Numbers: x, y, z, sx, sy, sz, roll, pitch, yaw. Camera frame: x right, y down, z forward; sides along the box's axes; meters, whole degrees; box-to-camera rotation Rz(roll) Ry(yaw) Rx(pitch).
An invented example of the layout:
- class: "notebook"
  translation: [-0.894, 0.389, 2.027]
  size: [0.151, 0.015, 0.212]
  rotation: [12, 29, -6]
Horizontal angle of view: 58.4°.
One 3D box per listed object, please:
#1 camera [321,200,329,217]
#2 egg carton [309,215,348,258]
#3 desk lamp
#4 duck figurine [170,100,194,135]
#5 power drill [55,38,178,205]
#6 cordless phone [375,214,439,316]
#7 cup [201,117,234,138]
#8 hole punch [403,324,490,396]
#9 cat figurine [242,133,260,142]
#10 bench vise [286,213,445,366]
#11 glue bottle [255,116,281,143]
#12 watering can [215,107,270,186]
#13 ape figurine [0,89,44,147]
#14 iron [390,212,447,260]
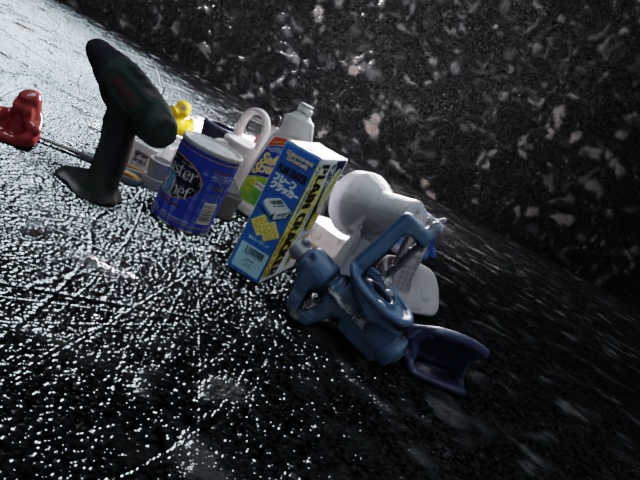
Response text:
- class: "camera"
  translation: [0.086, -0.054, 1.402]
  size: [0.143, 0.101, 0.136]
  rotation: [24, 15, -14]
- class: "egg carton"
  translation: [0.010, 0.004, 1.130]
  size: [0.150, 0.069, 0.107]
  rotation: [36, 17, 28]
- class: "desk lamp"
  translation: [0.085, 0.003, 0.982]
  size: [0.118, 0.213, 0.202]
  rotation: [17, 18, -36]
- class: "duck figurine"
  translation: [-0.374, -0.333, 1.545]
  size: [0.077, 0.086, 0.105]
  rotation: [35, 16, 24]
- class: "power drill"
  translation: [-0.315, -0.171, 0.861]
  size: [0.229, 0.208, 0.076]
  rotation: [36, 16, 27]
- class: "cordless phone"
  translation: [0.188, 0.047, 1.076]
  size: [0.148, 0.185, 0.093]
  rotation: [16, 19, -38]
- class: "cup"
  translation: [-0.251, -0.238, 1.427]
  size: [0.117, 0.095, 0.092]
  rotation: [31, 15, 10]
- class: "hole punch"
  translation: [0.182, 0.162, 0.863]
  size: [0.109, 0.091, 0.101]
  rotation: [24, 15, -13]
- class: "cat figurine"
  translation: [-0.179, -0.260, 1.586]
  size: [0.128, 0.117, 0.067]
  rotation: [19, 17, -31]
- class: "bench vise"
  translation: [0.061, 0.043, 0.791]
  size: [0.207, 0.219, 0.121]
  rotation: [26, 15, -8]
- class: "glue bottle"
  translation: [-0.142, -0.242, 1.481]
  size: [0.037, 0.173, 0.078]
  rotation: [10, 23, -49]
- class: "watering can"
  translation: [-0.161, -0.192, 1.237]
  size: [0.100, 0.194, 0.173]
  rotation: [32, 15, 17]
- class: "ape figurine"
  translation: [-0.466, -0.195, 0.899]
  size: [0.077, 0.092, 0.076]
  rotation: [33, 15, 17]
- class: "iron"
  translation: [0.208, -0.053, 1.535]
  size: [0.257, 0.141, 0.119]
  rotation: [33, 16, 20]
